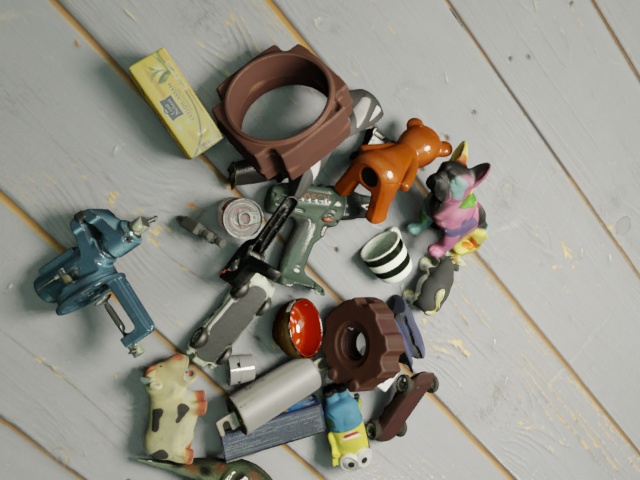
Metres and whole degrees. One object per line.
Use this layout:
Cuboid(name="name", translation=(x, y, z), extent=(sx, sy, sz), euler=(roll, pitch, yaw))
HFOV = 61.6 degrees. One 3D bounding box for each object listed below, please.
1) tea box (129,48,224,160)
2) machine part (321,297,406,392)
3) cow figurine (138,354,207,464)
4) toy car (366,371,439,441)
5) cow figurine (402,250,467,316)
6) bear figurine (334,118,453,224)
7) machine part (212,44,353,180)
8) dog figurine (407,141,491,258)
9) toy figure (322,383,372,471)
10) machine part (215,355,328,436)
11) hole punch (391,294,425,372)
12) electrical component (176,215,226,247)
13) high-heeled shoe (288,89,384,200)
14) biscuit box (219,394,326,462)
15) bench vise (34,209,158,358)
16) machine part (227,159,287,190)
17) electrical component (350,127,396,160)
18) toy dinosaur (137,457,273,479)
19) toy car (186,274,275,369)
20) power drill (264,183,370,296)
Cuboid(name="tea box", translation=(-0.240, -0.221, 0.897), extent=(0.068, 0.098, 0.169), euler=(-37, 104, -11))
Cuboid(name="machine part", translation=(0.075, 0.194, 1.006), extent=(0.056, 0.180, 0.179), euler=(9, 94, -43))
Cuboid(name="cow figurine", translation=(-0.271, 0.296, 0.962), extent=(0.127, 0.086, 0.194), euler=(12, 97, -22))
Cuboid(name="toy car", translation=(0.164, 0.332, 1.087), extent=(0.089, 0.053, 0.202), euler=(8, 120, -30))
Cuboid(name="cow figurine", translation=(0.241, 0.072, 1.087), extent=(0.068, 0.098, 0.167), euler=(29, 88, -12))
Cuboid(name="bear figurine", translation=(0.139, -0.137, 0.984), extent=(0.120, 0.131, 0.196), euler=(43, 49, 16))
Cuboid(name="machine part", translation=(-0.063, -0.218, 0.905), extent=(0.201, 0.087, 0.201), euler=(-39, 66, -9))
Cuboid(name="dog figurine", translation=(0.267, -0.076, 1.012), extent=(0.191, 0.109, 0.219), euler=(-7, 137, -26))
Cuboid(name="toy figure", translation=(0.055, 0.371, 1.075), extent=(0.082, 0.089, 0.180), euler=(-16, 92, 16))
Cuboid(name="machine part", translation=(-0.085, 0.283, 1.001), extent=(0.243, 0.079, 0.079), euler=(-25, 104, -28))
Cuboid(name="hole punch", translation=(0.162, 0.177, 1.070), extent=(0.092, 0.116, 0.142), euler=(-27, 104, -21))
Cuboid(name="electrical component", translation=(-0.212, -0.016, 0.949), extent=(0.021, 0.094, 0.063), euler=(-61, 146, -7))
Cuboid(name="high-heeled shoe", translation=(0.032, -0.171, 0.993), extent=(0.145, 0.086, 0.248), euler=(22, 84, -31))
Cuboid(name="biscuit box", translation=(-0.092, 0.359, 1.036), extent=(0.203, 0.059, 0.062), euler=(-11, 99, -16))
Cuboid(name="bench vise", translation=(-0.340, 0.074, 0.880), extent=(0.224, 0.129, 0.240), euler=(-33, 88, -3))
Cuboid(name="machine part", translation=(-0.105, -0.134, 0.979), extent=(0.139, 0.039, 0.084), euler=(-23, 112, -25))
Cuboid(name="electrical component", translation=(0.125, -0.157, 1.048), extent=(0.119, 0.048, 0.075), euler=(36, 86, -17))
Cuboid(name="toy dinosaur", translation=(-0.139, 0.495, 1.015), extent=(0.192, 0.131, 0.404), euler=(-43, 103, -22))
Cuboid(name="toy car", translation=(-0.164, 0.147, 0.991), extent=(0.073, 0.056, 0.201), euler=(41, 85, -24))
Cuboid(name="power drill", translation=(-0.002, -0.003, 1.010), extent=(0.232, 0.086, 0.207), euler=(14, 96, -17))
